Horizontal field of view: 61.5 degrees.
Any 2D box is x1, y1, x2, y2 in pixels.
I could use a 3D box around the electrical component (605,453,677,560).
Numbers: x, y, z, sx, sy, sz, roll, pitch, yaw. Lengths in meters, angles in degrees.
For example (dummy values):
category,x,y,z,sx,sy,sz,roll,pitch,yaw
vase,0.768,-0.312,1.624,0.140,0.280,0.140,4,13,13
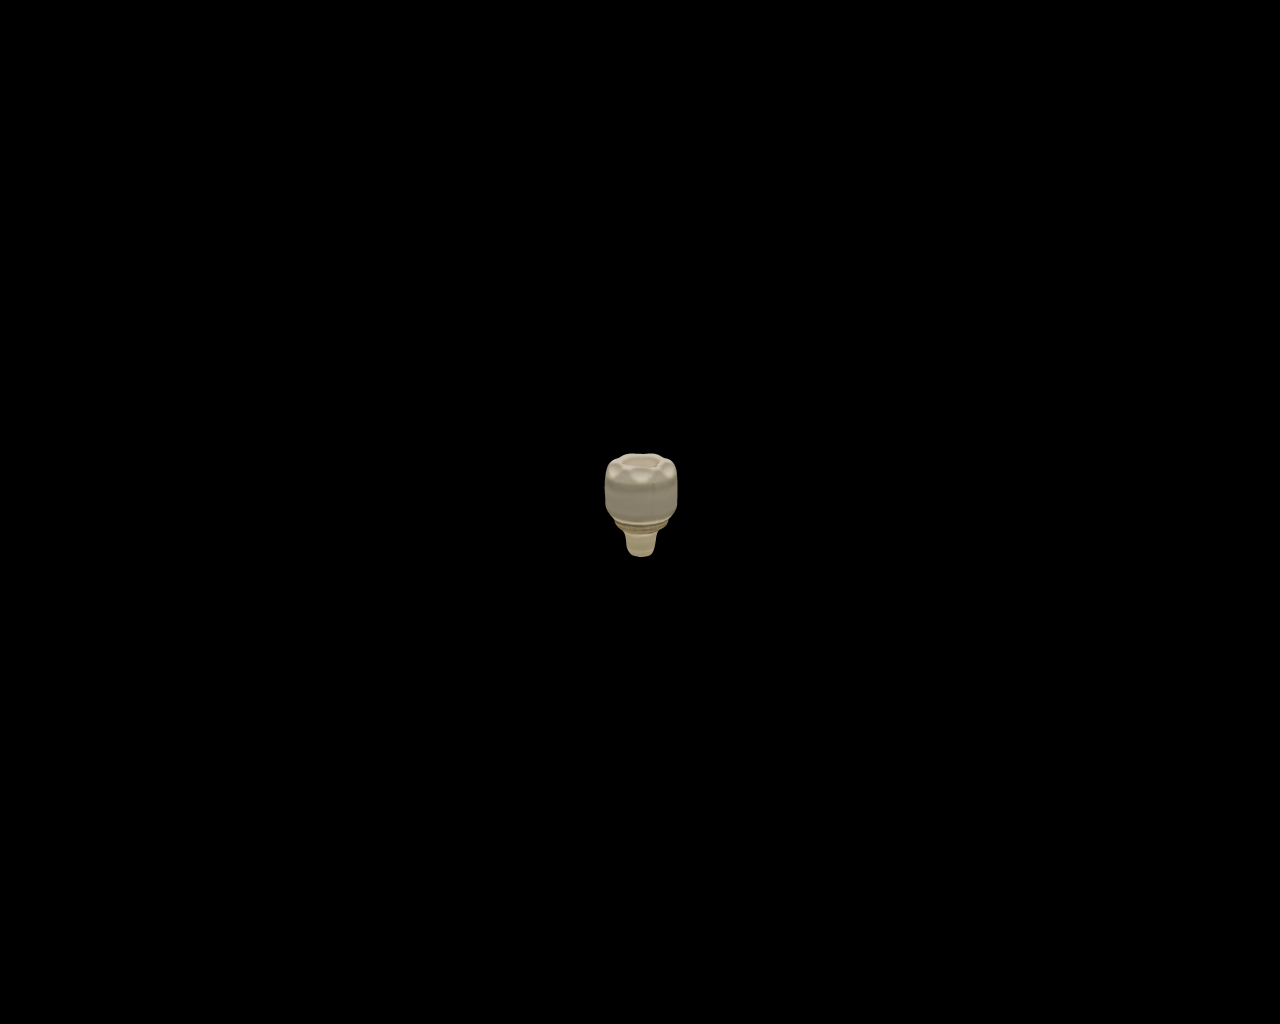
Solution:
category,x,y,z,sx,sy,sz,roll,pitch,yaw
electrical component,0.001,-0.003,0.650,0.043,0.062,0.043,0,18,0
